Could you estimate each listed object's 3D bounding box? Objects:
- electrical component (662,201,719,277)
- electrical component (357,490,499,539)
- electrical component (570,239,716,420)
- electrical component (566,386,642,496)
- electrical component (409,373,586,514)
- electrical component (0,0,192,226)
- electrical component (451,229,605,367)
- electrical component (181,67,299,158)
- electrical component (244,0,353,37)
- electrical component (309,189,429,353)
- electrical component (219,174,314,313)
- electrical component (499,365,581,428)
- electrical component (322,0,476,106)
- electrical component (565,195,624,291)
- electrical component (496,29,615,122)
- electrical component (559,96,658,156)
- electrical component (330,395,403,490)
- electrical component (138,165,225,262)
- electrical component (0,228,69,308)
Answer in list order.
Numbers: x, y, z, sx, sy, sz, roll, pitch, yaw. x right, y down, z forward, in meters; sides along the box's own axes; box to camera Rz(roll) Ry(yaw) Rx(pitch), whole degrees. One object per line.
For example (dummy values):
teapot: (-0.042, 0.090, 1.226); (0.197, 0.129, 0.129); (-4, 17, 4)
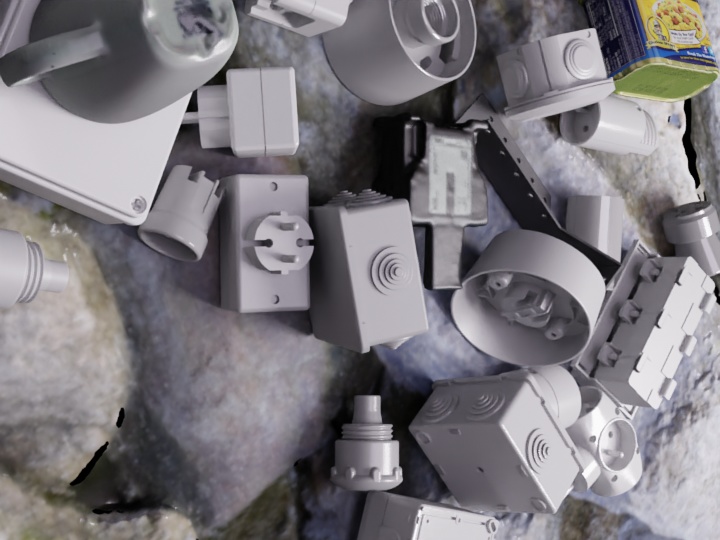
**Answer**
electrical component: (0.280, -0.025, 0.898); (0.045, 0.045, 0.055); (-27, 104, -31)
electrical component: (0.046, 0.190, 0.735); (0.096, 0.061, 0.061); (21, 79, -41)
electrical component: (0.226, 0.048, 0.851); (0.079, 0.063, 0.121); (42, 68, -27)
electrical component: (0.172, 0.143, 0.826); (0.079, 0.044, 0.077); (-41, 112, -27)
electrical component: (0.093, 0.122, 0.741); (0.048, 0.100, 0.099); (-49, 116, -38)
electrical component: (-0.157, -0.093, 0.593); (0.109, 0.056, 0.108); (25, 77, -32)
electrical component: (0.121, 0.020, 0.761); (0.099, 0.099, 0.064); (46, 60, -26)
electrical component: (-0.077, -0.093, 0.647); (0.077, 0.066, 0.047); (-4, 93, -5)
electrical component: (-0.031, -0.200, 0.682); (0.056, 0.050, 0.089); (13, 83, -33)
electrical component: (0.000, 0.000, 0.677); (0.048, 0.100, 0.099); (-12, 97, -21)
electrical component: (-0.052, -0.016, 0.650); (0.047, 0.076, 0.083); (-1, 91, -24)
electrical component: (0.129, 0.098, 0.791); (0.047, 0.055, 0.055); (-12, 97, -37)
electrical component: (0.030, -0.166, 0.730); (0.099, 0.064, 0.099); (10, 76, -45)
electrical component: (0.179, -0.015, 0.830); (0.043, 0.043, 0.081); (5, 88, -34)
electrical component: (0.141, -0.140, 0.782); (0.080, 0.080, 0.051); (-17, 94, -33)
electrical component: (0.201, -0.113, 0.844); (0.081, 0.043, 0.043); (6, 87, -34)
electrical component: (0.005, 0.114, 0.713); (0.048, 0.048, 0.062); (6, 80, -34)
electrical component: (-0.105, -0.034, 0.640); (0.040, 0.040, 0.046); (33, 66, -30)
electrical component: (-0.189, 0.000, 0.581); (0.062, 0.048, 0.048); (11, 84, -40)
